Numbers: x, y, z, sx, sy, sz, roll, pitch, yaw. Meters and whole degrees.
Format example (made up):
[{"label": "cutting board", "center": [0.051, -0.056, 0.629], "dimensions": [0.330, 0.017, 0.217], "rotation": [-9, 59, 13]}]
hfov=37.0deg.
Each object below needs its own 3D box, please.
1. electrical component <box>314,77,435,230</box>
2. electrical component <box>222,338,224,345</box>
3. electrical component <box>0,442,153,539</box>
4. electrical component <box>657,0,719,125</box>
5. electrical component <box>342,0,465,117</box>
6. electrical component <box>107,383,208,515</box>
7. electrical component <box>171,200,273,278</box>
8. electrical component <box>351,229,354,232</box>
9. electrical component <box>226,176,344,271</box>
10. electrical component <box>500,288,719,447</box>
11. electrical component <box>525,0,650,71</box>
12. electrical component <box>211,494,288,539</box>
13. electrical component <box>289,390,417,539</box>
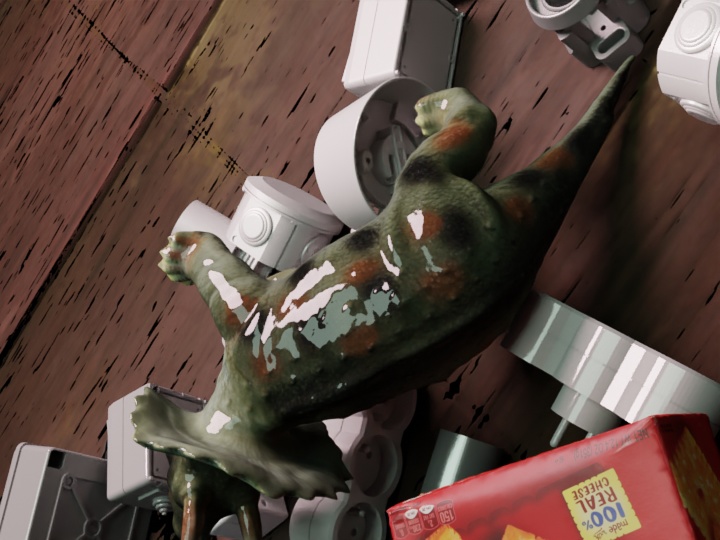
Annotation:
[{"label": "electrical component", "center": [0.019, -0.074, 0.735], "dimensions": [0.064, 0.099, 0.099], "rotation": [-16, 61, 47]}, {"label": "electrical component", "center": [-0.051, 0.068, 0.769], "dimensions": [0.050, 0.056, 0.089], "rotation": [-49, 44, 17]}, {"label": "electrical component", "center": [-0.224, 0.199, 0.843], "dimensions": [0.056, 0.109, 0.108], "rotation": [-5, 68, 44]}, {"label": "electrical component", "center": [0.205, -0.115, 0.580], "dimensions": [0.051, 0.080, 0.080], "rotation": [33, 96, 53]}, {"label": "electrical component", "center": [0.029, -0.154, 0.788], "dimensions": [0.061, 0.062, 0.096], "rotation": [-6, 68, 44]}, {"label": "electrical component", "center": [-0.159, 0.147, 0.837], "dimensions": [0.061, 0.062, 0.096], "rotation": [-29, 53, 33]}, {"label": "electrical component", "center": [-0.107, -0.017, 0.861], "dimensions": [0.081, 0.043, 0.043], "rotation": [30, 95, 5]}, {"label": "electrical component", "center": [0.000, 0.000, 0.759], "dimensions": [0.043, 0.043, 0.062], "rotation": [-16, 60, 40]}, {"label": "electrical component", "center": [-0.057, -0.034, 0.807], "dimensions": [0.080, 0.080, 0.051], "rotation": [40, 107, 47]}, {"label": "electrical component", "center": [0.129, 0.069, 0.589], "dimensions": [0.138, 0.052, 0.073], "rotation": [31, 95, 48]}, {"label": "electrical component", "center": [0.142, -0.171, 0.685], "dimensions": [0.058, 0.057, 0.078], "rotation": [-39, 48, 27]}, {"label": "electrical component", "center": [-0.074, 0.143, 0.764], "dimensions": [0.077, 0.047, 0.065], "rotation": [-41, 47, 24]}, {"label": "electrical component", "center": [-0.015, 0.124, 0.709], "dimensions": [0.074, 0.052, 0.138], "rotation": [0, 71, 46]}]
